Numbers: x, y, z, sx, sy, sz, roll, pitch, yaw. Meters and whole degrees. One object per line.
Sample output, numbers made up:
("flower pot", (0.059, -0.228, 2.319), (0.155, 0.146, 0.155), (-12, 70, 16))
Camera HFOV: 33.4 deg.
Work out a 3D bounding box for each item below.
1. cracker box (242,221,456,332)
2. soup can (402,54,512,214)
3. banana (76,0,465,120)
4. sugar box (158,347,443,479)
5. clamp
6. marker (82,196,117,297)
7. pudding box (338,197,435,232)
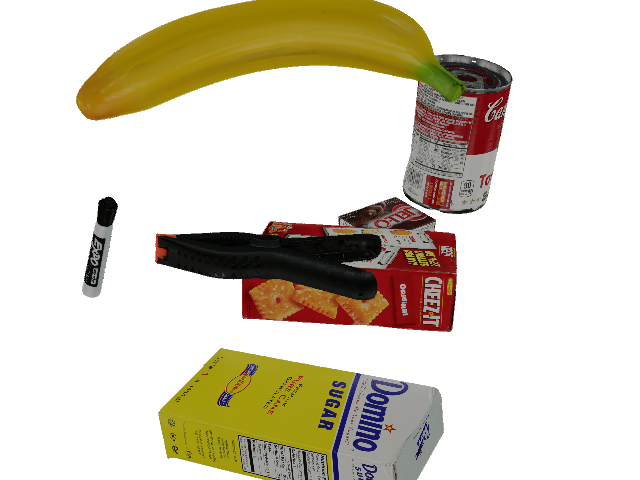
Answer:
("cracker box", (0.035, 0.037, 1.134), (0.214, 0.072, 0.164), (4, 15, 6))
("soup can", (0.100, -0.079, 0.799), (0.068, 0.102, 0.068), (5, 29, -3))
("banana", (-0.027, -0.098, 0.552), (0.197, 0.037, 0.069), (-6, 44, -8))
("sugar box", (-0.013, 0.126, 0.737), (0.176, 0.048, 0.093), (5, 28, 25))
("clamp", (-0.043, 0.017, 0.943), (0.210, 0.036, 0.164), (3, 12, -3))
("marker", (-0.219, 0.007, 1.059), (0.020, 0.121, 0.020), (13, 36, -10))
("pudding box", (0.096, -0.018, 1.539), (0.113, 0.039, 0.090), (-21, 35, -31))
